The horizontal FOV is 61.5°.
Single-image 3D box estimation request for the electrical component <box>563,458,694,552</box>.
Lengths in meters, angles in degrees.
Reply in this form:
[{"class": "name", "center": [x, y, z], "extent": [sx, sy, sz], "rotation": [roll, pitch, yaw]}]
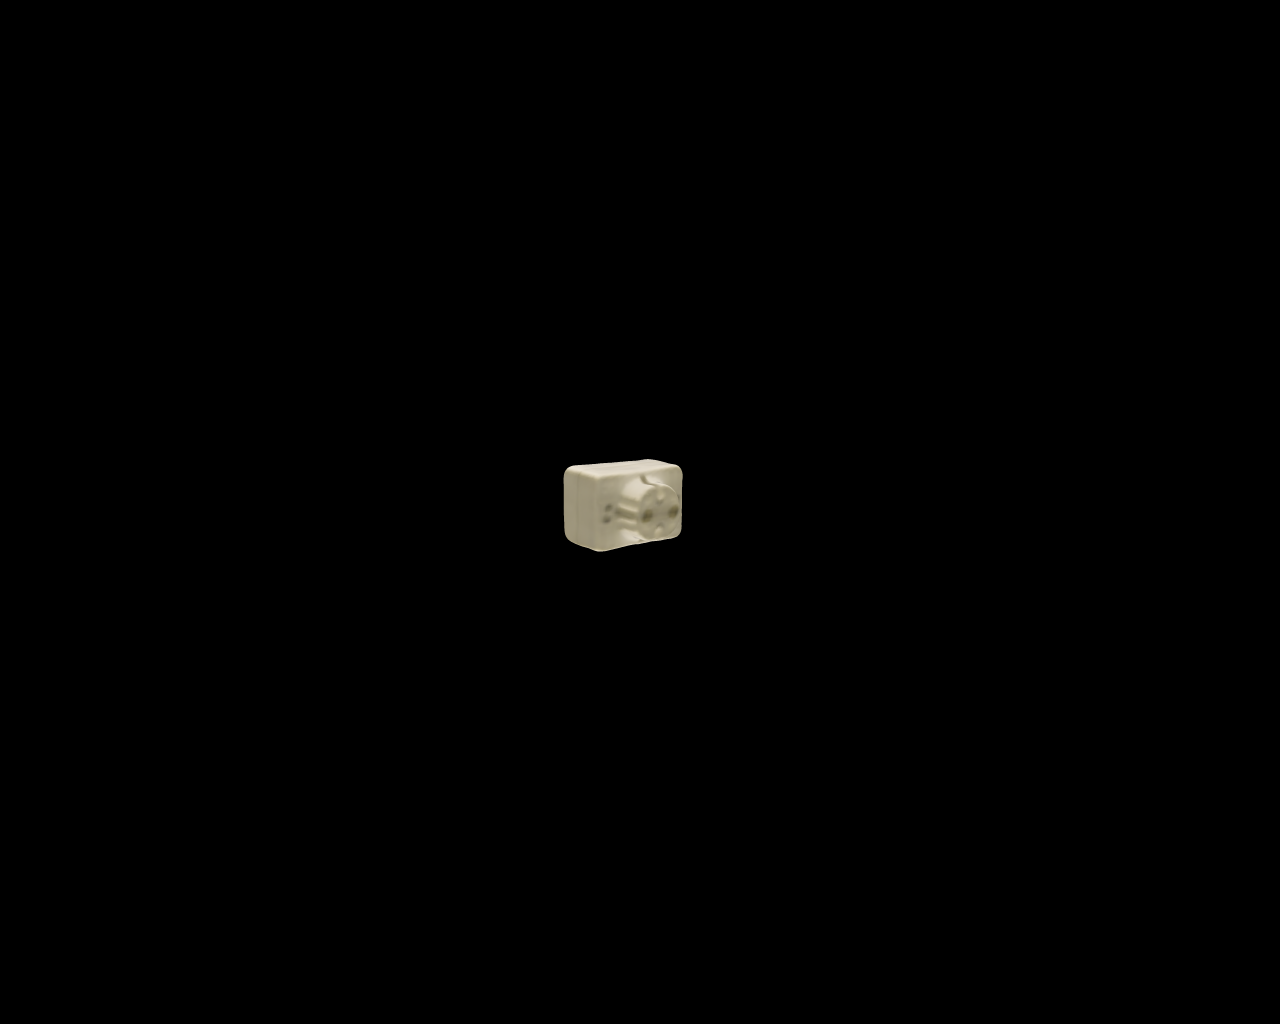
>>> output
[{"class": "electrical component", "center": [0.001, -0.003, 0.650], "extent": [0.066, 0.047, 0.077], "rotation": [-8, 14, -35]}]
